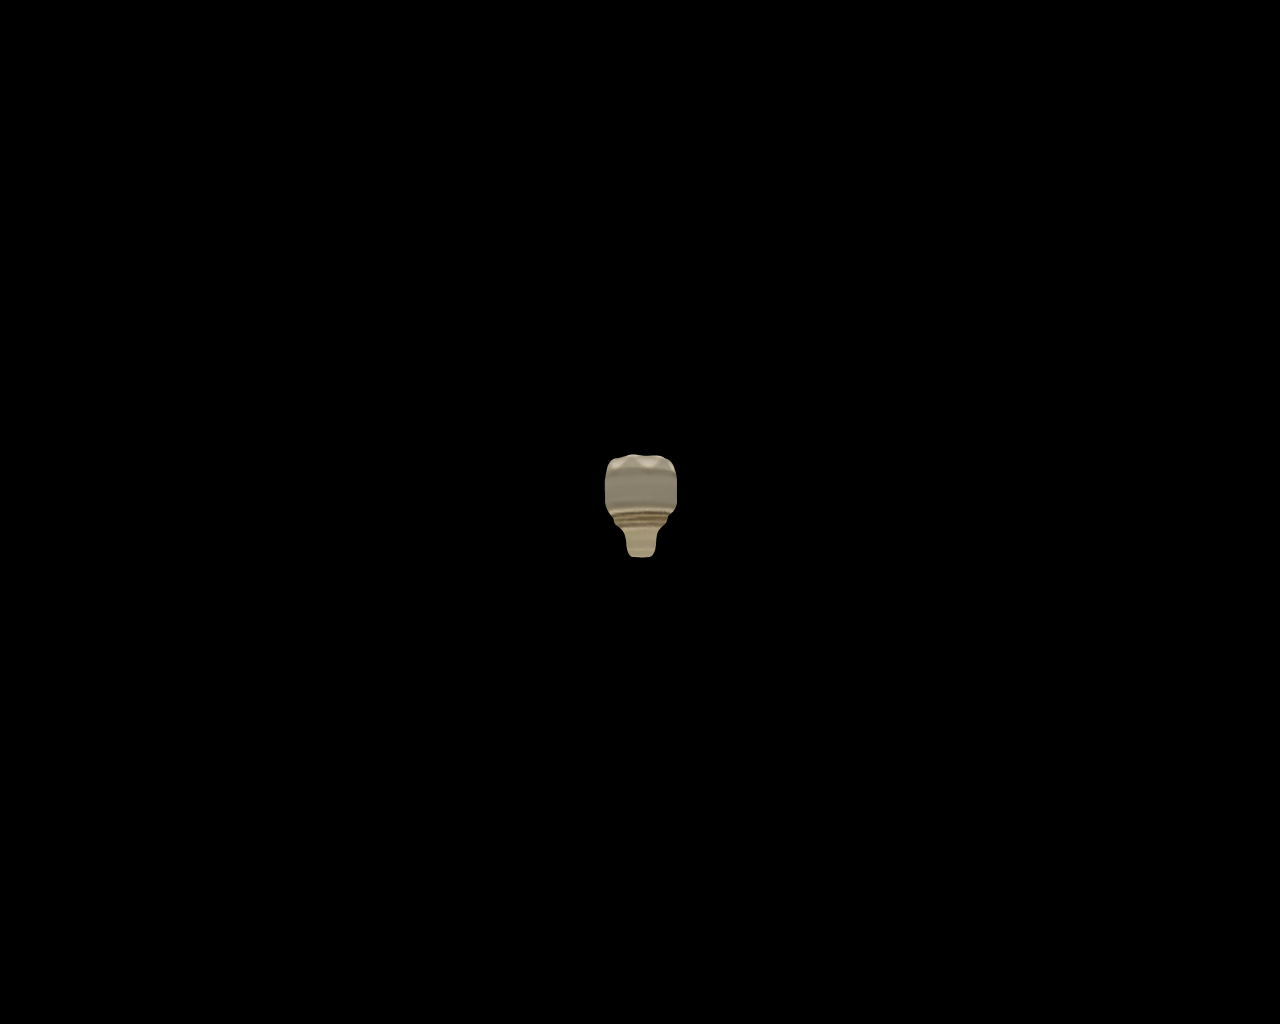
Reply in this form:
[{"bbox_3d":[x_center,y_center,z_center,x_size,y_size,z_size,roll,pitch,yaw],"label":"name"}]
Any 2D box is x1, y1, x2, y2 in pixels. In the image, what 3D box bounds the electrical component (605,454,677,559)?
[{"bbox_3d":[0.001,-0.003,0.650,0.043,0.062,0.043,0,-5,0],"label":"electrical component"}]
